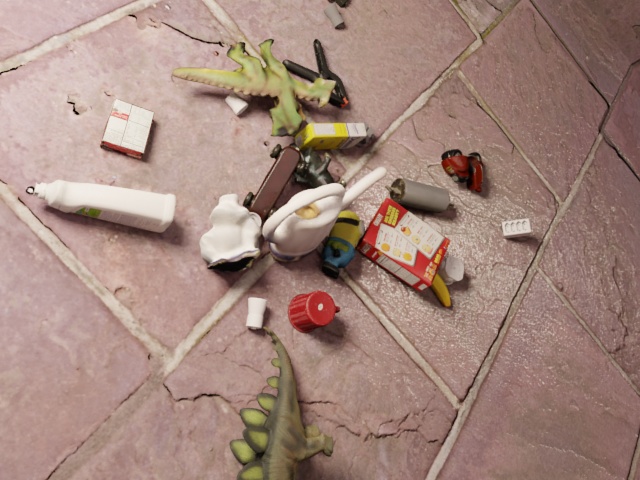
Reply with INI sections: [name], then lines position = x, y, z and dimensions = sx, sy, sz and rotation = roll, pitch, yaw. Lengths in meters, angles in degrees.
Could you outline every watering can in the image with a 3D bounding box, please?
[watering can]
position = 0.004, -0.061, 1.212
dimensions = 0.351, 0.105, 0.219
rotation = -24, -21, -35

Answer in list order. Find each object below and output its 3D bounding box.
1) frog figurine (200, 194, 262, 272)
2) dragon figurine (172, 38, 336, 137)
[frog figurine]
position = -0.201, -0.014, 1.134
dimensions = 0.137, 0.162, 0.121
rotation = -21, -23, 8
[dragon figurine]
position = -0.131, -0.358, 1.270
dimensions = 0.415, 0.245, 0.120
rotation = -26, -14, -34
